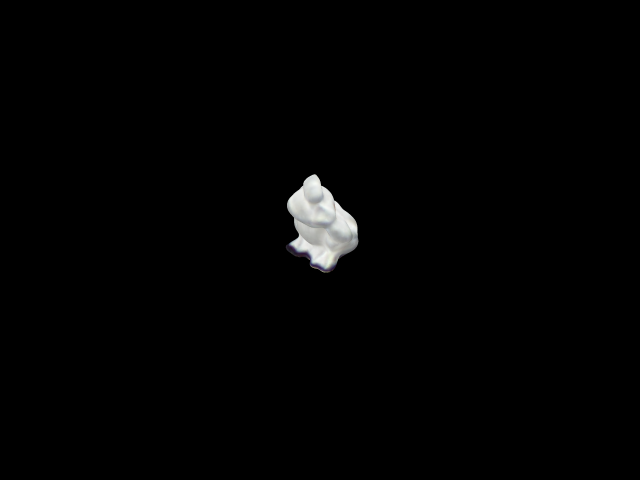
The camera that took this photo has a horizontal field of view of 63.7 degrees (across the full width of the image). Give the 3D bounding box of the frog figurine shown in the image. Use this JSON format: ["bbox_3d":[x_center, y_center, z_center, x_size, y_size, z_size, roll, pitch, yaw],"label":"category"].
[{"bbox_3d":[0.003,-0.043,0.850,0.123,0.156,0.140,-11,33,-18],"label":"frog figurine"}]
